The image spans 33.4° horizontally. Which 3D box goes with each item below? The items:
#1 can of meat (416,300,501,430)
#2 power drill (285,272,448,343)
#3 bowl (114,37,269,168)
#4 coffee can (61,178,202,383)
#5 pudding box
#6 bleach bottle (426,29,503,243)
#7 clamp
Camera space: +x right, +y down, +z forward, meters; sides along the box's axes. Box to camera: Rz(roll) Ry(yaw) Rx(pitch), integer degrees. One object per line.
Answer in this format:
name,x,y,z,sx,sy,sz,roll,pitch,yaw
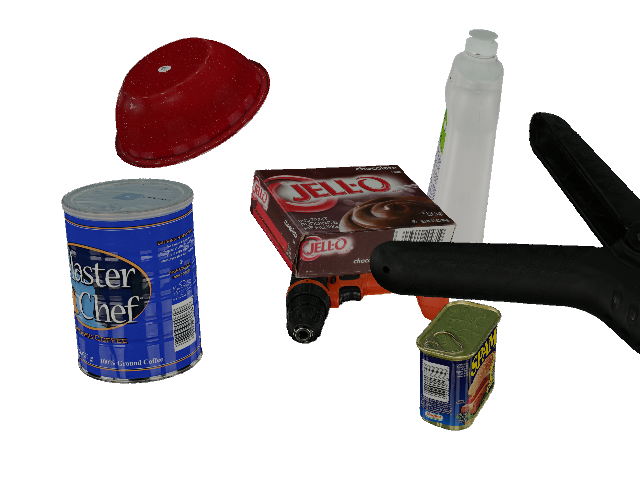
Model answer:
can of meat,0.131,0.118,1.012,0.058,0.084,0.101,11,29,25
power drill,0.054,0.061,1.240,0.187,0.057,0.184,0,28,4
bowl,-0.131,-0.140,0.993,0.162,0.055,0.162,-17,38,14
coffee can,-0.150,0.030,0.860,0.103,0.140,0.103,-1,18,0
pudding box,0.020,-0.015,0.715,0.113,0.039,0.090,-2,31,-25
bleach bottle,0.146,-0.087,1.085,0.068,0.251,0.102,4,31,-2
clamp,0.139,0.015,0.495,0.210,0.036,0.164,33,50,33
